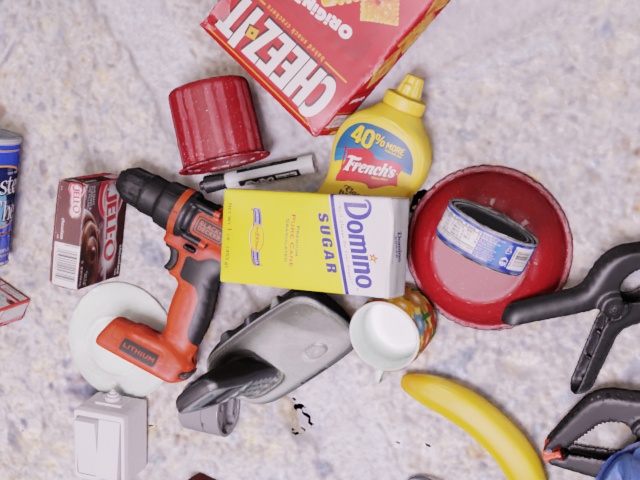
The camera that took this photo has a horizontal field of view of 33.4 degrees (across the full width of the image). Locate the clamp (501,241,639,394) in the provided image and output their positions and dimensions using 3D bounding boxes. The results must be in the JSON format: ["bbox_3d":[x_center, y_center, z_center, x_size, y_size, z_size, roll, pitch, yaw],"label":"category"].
[{"bbox_3d":[0.252,0.053,0.971,0.120,0.039,0.171,33,106,-23],"label":"clamp"}]

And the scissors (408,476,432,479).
[{"bbox_3d":[0.143,0.318,1.037,0.202,0.016,0.096,47,121,29],"label":"scissors"}]

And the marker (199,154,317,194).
[{"bbox_3d":[-0.064,-0.066,1.075,0.121,0.020,0.020,-10,94,12],"label":"marker"}]

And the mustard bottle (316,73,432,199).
[{"bbox_3d":[0.054,-0.068,1.024,0.096,0.058,0.192,28,105,18],"label":"mustard bottle"}]

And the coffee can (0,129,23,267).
[{"bbox_3d":[-0.379,-0.049,1.144,0.103,0.102,0.140,13,101,16],"label":"coffee can"}]

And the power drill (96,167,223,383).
[{"bbox_3d":[-0.158,0.037,1.097,0.184,0.057,0.188,28,99,10],"label":"power drill"}]

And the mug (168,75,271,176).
[{"bbox_3d":[-0.109,-0.112,1.063,0.117,0.093,0.081,-15,87,55],"label":"mug"}]

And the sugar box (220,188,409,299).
[{"bbox_3d":[-0.007,0.001,0.998,0.176,0.048,0.093,4,94,28],"label":"sugar box"}]

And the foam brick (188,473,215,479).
[{"bbox_3d":[-0.114,0.292,1.131,0.078,0.051,0.053,23,105,14],"label":"foam brick"}]

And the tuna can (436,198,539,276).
[{"bbox_3d":[0.145,-0.003,0.929,0.086,0.086,0.034,28,106,12],"label":"tuna can"}]

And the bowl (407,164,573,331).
[{"bbox_3d":[0.154,0.011,1.004,0.162,0.055,0.162,2,98,17],"label":"bowl"}]

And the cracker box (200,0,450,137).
[{"bbox_3d":[0.015,-0.229,1.007,0.164,0.072,0.214,45,109,8],"label":"cracker box"}]

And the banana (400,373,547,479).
[{"bbox_3d":[0.161,0.196,1.036,0.070,0.037,0.198,-40,84,18],"label":"banana"}]

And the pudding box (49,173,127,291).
[{"bbox_3d":[-0.239,-0.011,1.110,0.039,0.090,0.113,14,102,17],"label":"pudding box"}]

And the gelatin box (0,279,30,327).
[{"bbox_3d":[-0.373,0.067,1.165,0.073,0.089,0.030,32,108,12],"label":"gelatin box"}]

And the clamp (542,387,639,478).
[{"bbox_3d":[0.305,0.163,0.981,0.210,0.036,0.164,-11,102,22],"label":"clamp"}]

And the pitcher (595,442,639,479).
[{"bbox_3d":[0.347,0.296,0.929,0.243,0.144,0.149,21,127,4],"label":"pitcher"}]
